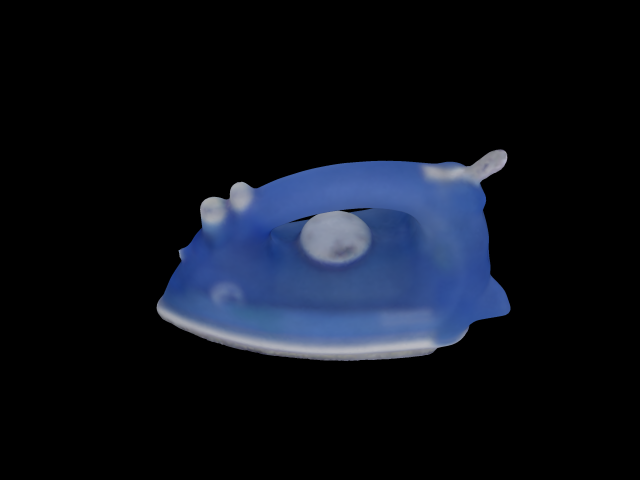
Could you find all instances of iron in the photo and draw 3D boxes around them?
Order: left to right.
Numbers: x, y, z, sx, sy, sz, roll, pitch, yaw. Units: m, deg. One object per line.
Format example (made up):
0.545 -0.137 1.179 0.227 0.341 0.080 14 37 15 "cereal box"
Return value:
0.004 0.001 0.400 0.258 0.141 0.118 -4 46 -4 "iron"
